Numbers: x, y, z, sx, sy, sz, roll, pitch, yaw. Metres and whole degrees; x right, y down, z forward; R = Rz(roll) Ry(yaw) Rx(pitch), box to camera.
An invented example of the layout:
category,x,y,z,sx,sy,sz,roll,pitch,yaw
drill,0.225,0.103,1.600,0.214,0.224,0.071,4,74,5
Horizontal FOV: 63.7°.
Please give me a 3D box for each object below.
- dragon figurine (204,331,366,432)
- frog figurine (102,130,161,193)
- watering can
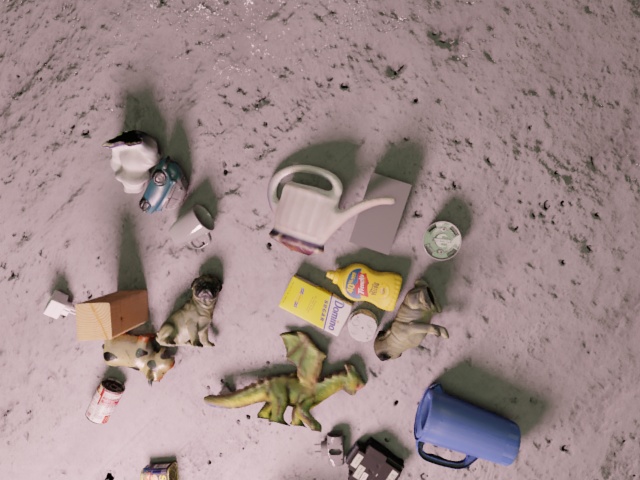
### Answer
category,x,y,z,sx,sy,sz,roll,pitch,yaw
dragon figurine,-0.085,0.362,1.358,0.410,0.120,0.246,12,75,4
frog figurine,-0.496,-0.210,1.390,0.137,0.125,0.156,-11,127,-2
watering can,0.004,-0.066,1.307,0.349,0.104,0.224,19,93,24
